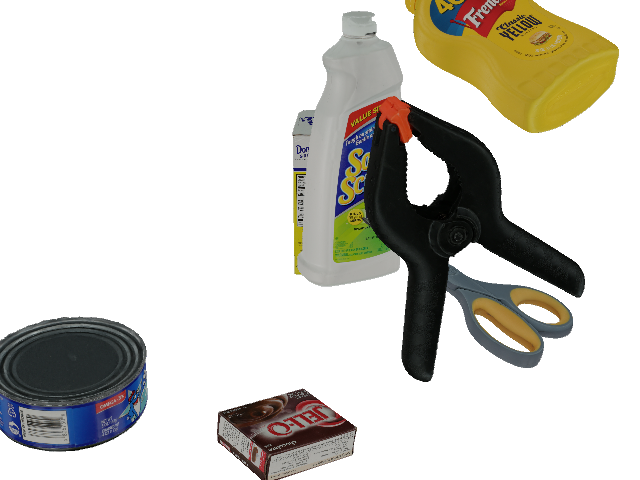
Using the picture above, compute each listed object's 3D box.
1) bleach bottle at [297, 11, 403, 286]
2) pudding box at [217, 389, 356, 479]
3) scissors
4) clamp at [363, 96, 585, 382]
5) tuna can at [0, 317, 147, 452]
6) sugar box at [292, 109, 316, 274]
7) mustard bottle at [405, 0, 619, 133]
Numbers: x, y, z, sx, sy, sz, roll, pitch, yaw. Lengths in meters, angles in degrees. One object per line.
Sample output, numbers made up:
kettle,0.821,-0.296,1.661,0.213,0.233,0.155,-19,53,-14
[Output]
bleach bottle,0.028,-0.087,1.005,0.102,0.251,0.068,-10,24,-22
pudding box,-0.034,0.194,1.071,0.113,0.039,0.090,-12,27,-37
scissors,0.122,0.030,0.856,0.096,0.016,0.202,-10,39,-28
clamp,0.068,0.001,0.615,0.120,0.171,0.039,-39,22,-3
tuna can,-0.138,0.078,0.587,0.086,0.034,0.086,1,27,-1
sugar box,-0.009,-0.057,1.258,0.048,0.176,0.093,-1,24,5
mustard bottle,0.130,-0.162,0.830,0.096,0.058,0.192,-33,54,-20
